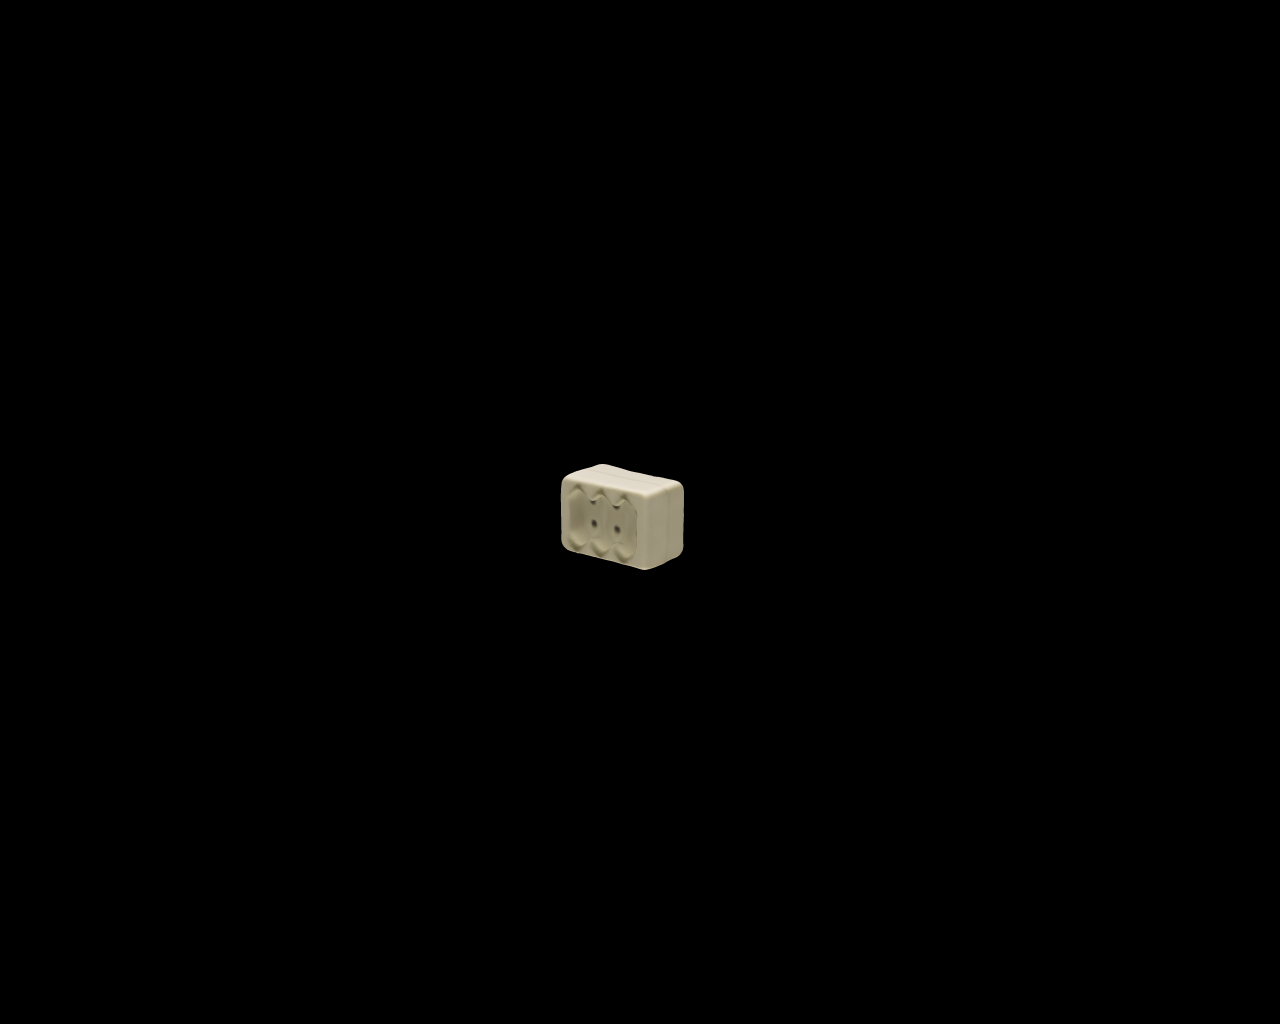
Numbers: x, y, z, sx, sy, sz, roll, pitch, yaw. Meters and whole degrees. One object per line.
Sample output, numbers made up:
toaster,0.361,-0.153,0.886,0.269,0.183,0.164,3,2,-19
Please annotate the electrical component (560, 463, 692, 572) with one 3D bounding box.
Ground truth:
electrical component,0.001,-0.003,0.650,0.066,0.047,0.077,14,22,36
